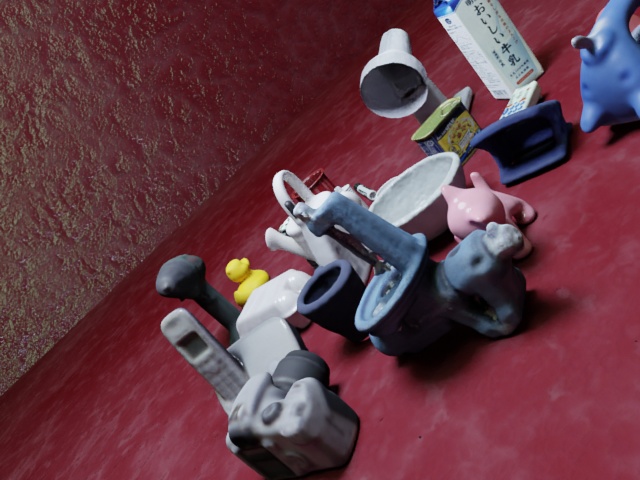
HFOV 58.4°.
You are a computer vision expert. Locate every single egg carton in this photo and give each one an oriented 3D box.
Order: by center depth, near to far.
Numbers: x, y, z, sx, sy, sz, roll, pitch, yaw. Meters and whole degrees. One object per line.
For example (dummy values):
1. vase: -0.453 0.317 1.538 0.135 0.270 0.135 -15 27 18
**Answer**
1. egg carton: -0.069 0.113 0.946 0.150 0.069 0.107 -31 22 34

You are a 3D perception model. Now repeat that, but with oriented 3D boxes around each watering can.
1. watering can: -0.015 -0.029 0.946 0.173 0.194 0.101 -41 18 7

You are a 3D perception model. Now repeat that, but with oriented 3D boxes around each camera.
1. camera: -0.032 0.184 0.652 0.143 0.101 0.137 -28 23 39

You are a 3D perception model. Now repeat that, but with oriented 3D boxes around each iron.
1. iron: 0.387 -0.247 0.662 0.258 0.142 0.118 -49 19 -16

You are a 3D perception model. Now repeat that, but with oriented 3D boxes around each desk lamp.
1. desk lamp: 0.179 -0.290 1.088 0.117 0.214 0.203 -29 23 37

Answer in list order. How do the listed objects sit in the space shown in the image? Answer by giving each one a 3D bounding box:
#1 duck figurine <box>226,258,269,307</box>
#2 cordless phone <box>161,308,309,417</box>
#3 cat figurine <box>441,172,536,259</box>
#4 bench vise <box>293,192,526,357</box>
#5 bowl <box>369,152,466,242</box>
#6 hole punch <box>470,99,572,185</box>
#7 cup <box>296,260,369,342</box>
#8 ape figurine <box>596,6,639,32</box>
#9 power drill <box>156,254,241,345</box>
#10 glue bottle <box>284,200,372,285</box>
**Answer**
1. duck figurine: -0.159 0.081 1.184 0.077 0.086 0.104 -32 21 32
2. cordless phone: -0.114 0.146 0.778 0.147 0.185 0.094 -39 19 12
3. cat figurine: 0.184 -0.030 0.648 0.067 0.118 0.128 -30 22 36
4. bench vise: 0.090 0.013 0.583 0.207 0.220 0.121 -36 20 22
5. bowl: 0.149 -0.046 0.828 0.167 0.075 0.167 -38 19 16
6. hole punch: 0.268 -0.144 0.768 0.108 0.091 0.101 -26 25 43
7. cup: 0.029 0.084 0.759 0.091 0.095 0.117 -42 18 5
8. ape figurine: 0.405 -0.276 0.770 0.078 0.092 0.076 -44 18 -3
9. power drill: -0.197 0.107 1.005 0.075 0.209 0.229 -44 18 0
10. glue bottle: 0.008 0.003 0.858 0.037 0.173 0.078 -30 23 36
